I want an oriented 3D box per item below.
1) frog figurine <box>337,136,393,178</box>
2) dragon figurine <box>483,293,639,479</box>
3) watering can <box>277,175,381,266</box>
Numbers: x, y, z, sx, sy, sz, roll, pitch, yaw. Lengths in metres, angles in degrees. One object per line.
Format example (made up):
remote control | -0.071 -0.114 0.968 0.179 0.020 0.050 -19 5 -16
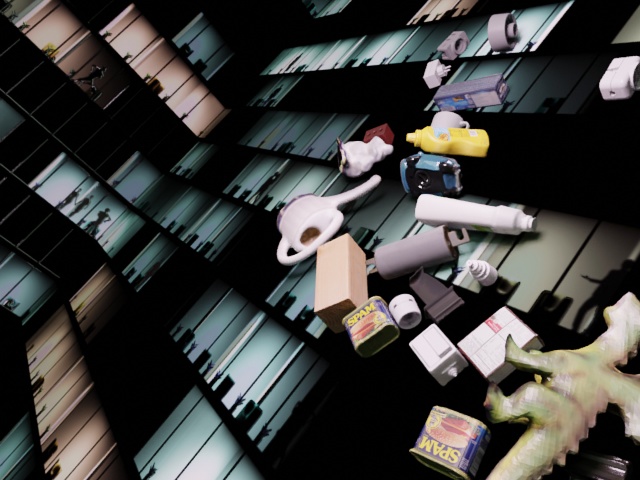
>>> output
frog figurine | 0.135 -0.249 1.534 0.159 0.120 0.140 -4 25 -7
dragon figurine | 0.361 0.233 0.680 0.242 0.120 0.419 2 44 36
watering can | 0.004 -0.072 1.425 0.349 0.102 0.227 -44 32 -4
